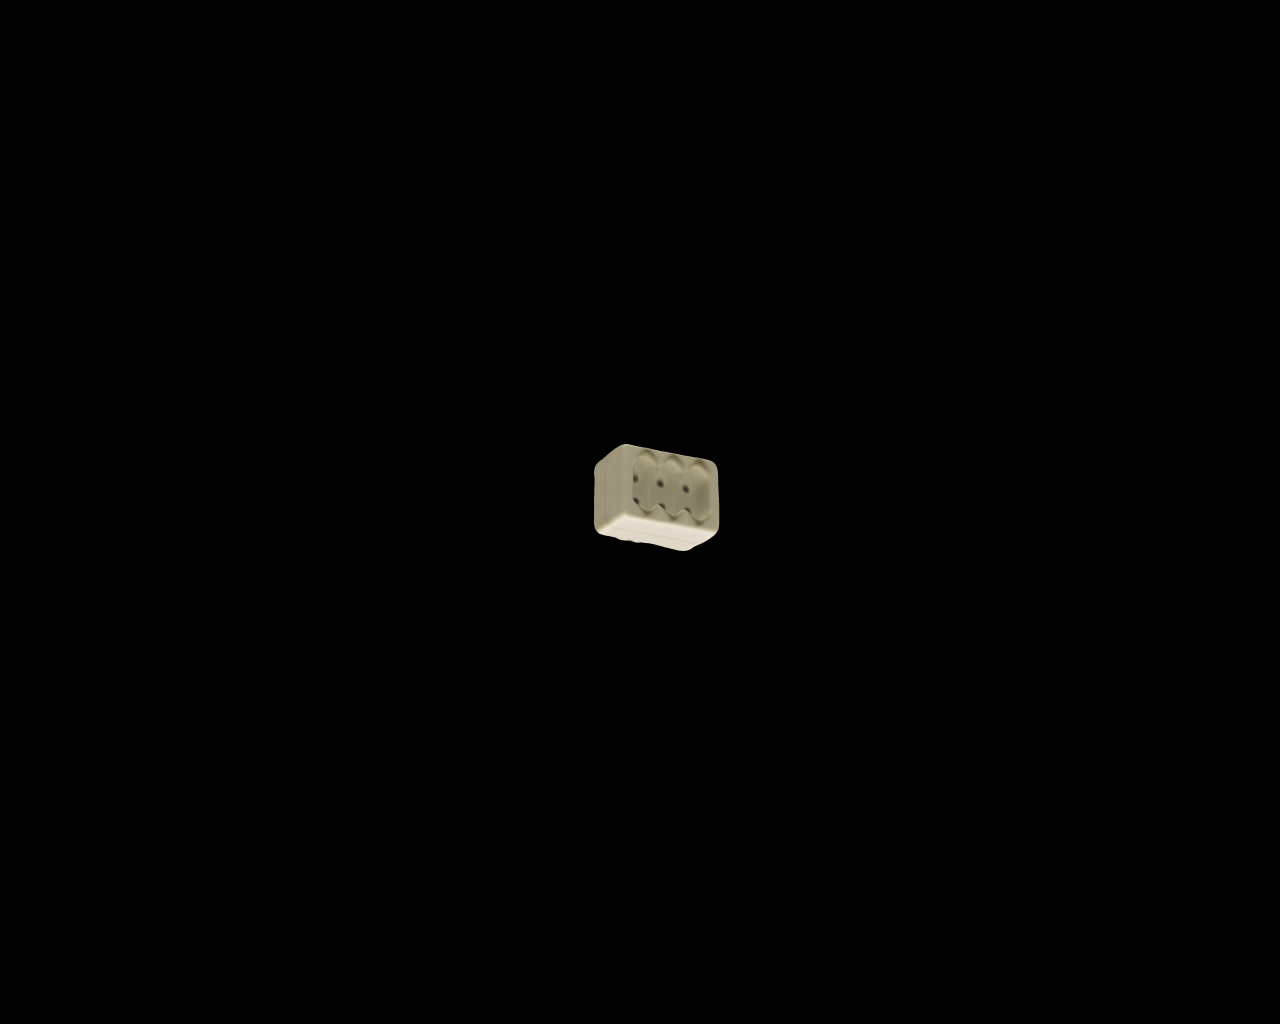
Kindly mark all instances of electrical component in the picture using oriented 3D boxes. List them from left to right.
[{"bbox_3d":[0.001,-0.003,0.650,0.066,0.047,0.076,11,-23,-27],"label":"electrical component"}]
